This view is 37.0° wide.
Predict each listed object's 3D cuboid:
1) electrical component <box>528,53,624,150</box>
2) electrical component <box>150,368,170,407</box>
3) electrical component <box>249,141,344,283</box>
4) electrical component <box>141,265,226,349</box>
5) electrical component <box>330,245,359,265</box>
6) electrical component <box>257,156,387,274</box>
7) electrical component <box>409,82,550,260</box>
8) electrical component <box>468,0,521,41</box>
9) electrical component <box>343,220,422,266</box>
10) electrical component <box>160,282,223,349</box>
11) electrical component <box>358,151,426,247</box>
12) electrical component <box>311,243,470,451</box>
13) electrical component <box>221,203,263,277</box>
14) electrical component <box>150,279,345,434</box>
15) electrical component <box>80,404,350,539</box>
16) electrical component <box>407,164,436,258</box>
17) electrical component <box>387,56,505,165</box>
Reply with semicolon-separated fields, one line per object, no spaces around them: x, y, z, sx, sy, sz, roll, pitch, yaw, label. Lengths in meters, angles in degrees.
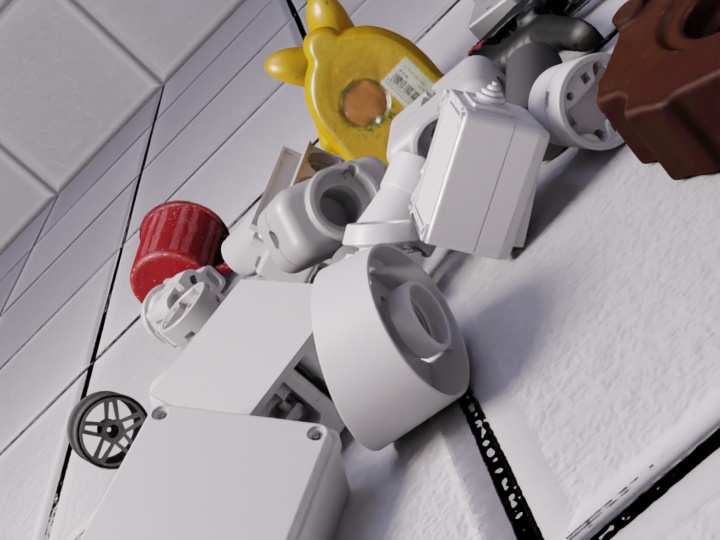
0.132;-0.098;0.637;0.055;0.055;0.047;-49;16;-6;electrical component
-0.124;0.095;0.807;0.077;0.043;0.079;-33;24;34;electrical component
-0.044;-0.043;0.874;0.121;0.079;0.063;-76;12;-54;electrical component
-0.163;0.037;0.981;0.057;0.058;0.078;-20;33;47;electrical component
0.000;0.000;0.735;0.043;0.043;0.062;-45;18;6;electrical component
-0.019;-0.042;0.781;0.095;0.053;0.059;-25;-5;-25;electrical component
0.074;-0.062;0.632;0.061;0.061;0.096;-103;27;-67;electrical component
0.113;-0.235;0.904;0.047;0.076;0.083;-33;24;34;electrical component
0.014;-0.002;0.672;0.048;0.055;0.066;-6;6;-28;electrical component
-0.135;0.046;0.917;0.055;0.047;0.055;-40;20;18;electrical component
0.028;-0.048;0.738;0.044;0.044;0.065;1;65;64;electrical component
0.012;0.038;0.564;0.064;0.099;0.099;-31;25;24;electrical component
-0.079;-0.041;0.972;0.077;0.043;0.079;-43;4;37;electrical component
-0.057;0.067;0.697;0.105;0.060;0.186;-53;20;-15;electrical component
-0.072;0.129;0.546;0.109;0.056;0.108;4;43;18;electrical component
0.052;-0.038;0.702;0.048;0.048;0.062;-5;52;62;electrical component
0.067;-0.101;0.774;0.095;0.054;0.059;-37;22;25;electrical component
